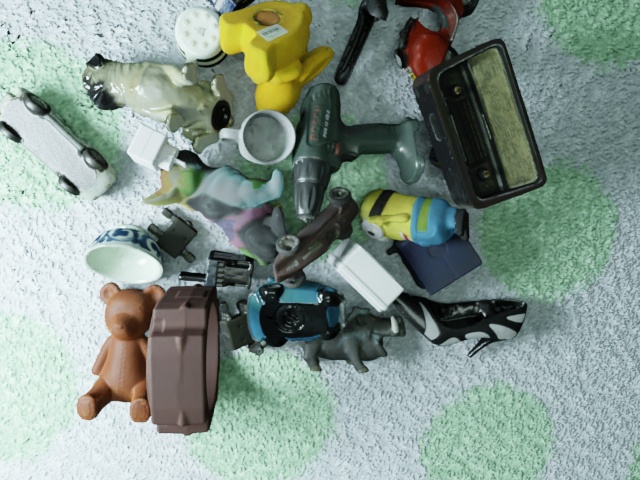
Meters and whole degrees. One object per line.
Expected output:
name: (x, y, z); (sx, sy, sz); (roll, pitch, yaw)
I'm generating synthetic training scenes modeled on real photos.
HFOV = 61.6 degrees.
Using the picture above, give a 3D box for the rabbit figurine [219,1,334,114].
rabbit figurine: (-0.066, -0.268, 0.821); (0.122, 0.173, 0.162); (35, 58, 25)

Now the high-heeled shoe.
high-heeled shoe: (0.248, 0.117, 0.939); (0.248, 0.086, 0.145); (34, 105, -23)

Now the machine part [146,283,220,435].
machine part: (-0.208, 0.180, 0.838); (0.087, 0.201, 0.201); (-1, 100, -5)

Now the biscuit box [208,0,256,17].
biscuit box: (-0.079, -0.412, 0.798); (0.203, 0.063, 0.059); (-45, 104, -17)

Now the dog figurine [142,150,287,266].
dog figurine: (-0.162, -0.050, 0.857); (0.219, 0.108, 0.191); (-3, 103, -2)

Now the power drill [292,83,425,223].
power drill: (0.056, -0.131, 0.853); (0.207, 0.086, 0.232); (0, 71, -10)

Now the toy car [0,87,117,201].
toy car: (-0.410, -0.146, 0.834); (0.073, 0.056, 0.201); (-43, 101, 8)

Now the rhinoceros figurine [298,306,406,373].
rhinoceros figurine: (0.055, 0.171, 0.940); (0.190, 0.073, 0.112); (-5, 90, -4)

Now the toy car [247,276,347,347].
toy car: (-0.038, 0.106, 0.889); (0.162, 0.103, 0.109); (-4, 113, 0)

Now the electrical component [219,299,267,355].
electrical component: (-0.125, 0.148, 0.914); (0.078, 0.045, 0.102); (-14, 99, -41)

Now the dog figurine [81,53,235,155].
dog figurine: (-0.247, -0.219, 0.832); (0.191, 0.172, 0.121); (20, 82, 25)

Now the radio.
radio: (0.239, -0.168, 0.813); (0.131, 0.073, 0.229); (-23, 98, -6)

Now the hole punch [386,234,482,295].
hole punch: (0.200, 0.023, 0.922); (0.142, 0.092, 0.115); (-32, 98, 3)

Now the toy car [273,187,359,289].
toy car: (-0.002, -0.003, 0.852); (0.053, 0.202, 0.089); (24, 138, 25)

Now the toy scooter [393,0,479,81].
toy scooter: (0.168, -0.340, 0.861); (0.135, 0.075, 0.183); (17, 94, -10)

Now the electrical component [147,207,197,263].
electrical component: (-0.236, -0.006, 0.894); (0.094, 0.021, 0.063); (42, 92, -14)

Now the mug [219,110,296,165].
mug: (-0.102, -0.155, 0.837); (0.109, 0.107, 0.080); (-3, 95, -16)

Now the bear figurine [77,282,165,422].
bear figurine: (-0.312, 0.173, 0.864); (0.120, 0.132, 0.195); (7, 105, -4)

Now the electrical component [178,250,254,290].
electrical component: (-0.169, 0.047, 0.887); (0.119, 0.075, 0.047); (8, 99, -6)

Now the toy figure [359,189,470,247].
toy figure: (0.152, -0.036, 0.880); (0.180, 0.089, 0.082); (3, 141, 25)
